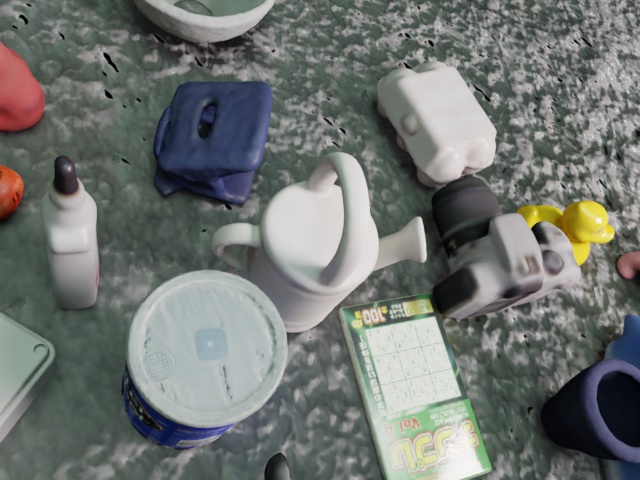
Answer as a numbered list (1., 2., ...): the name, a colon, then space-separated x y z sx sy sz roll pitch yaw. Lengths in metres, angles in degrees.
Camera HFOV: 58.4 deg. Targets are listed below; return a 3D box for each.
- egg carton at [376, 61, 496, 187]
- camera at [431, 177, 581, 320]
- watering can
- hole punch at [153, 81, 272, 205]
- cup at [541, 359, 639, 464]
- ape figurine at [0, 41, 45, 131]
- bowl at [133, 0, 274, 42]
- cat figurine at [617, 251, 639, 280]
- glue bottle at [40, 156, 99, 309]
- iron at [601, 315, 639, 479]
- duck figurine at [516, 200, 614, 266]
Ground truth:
1. egg carton: 0.132 -0.136 0.662 0.107 0.069 0.150 -22 75 -28
2. camera: 0.185 -0.001 0.599 0.143 0.100 0.136 -9 69 -24
3. watering can: 0.004 0.000 0.475 0.173 0.194 0.101 -19 73 -27
4. hole punch: -0.102 -0.099 0.542 0.101 0.091 0.108 13 62 -15
5. cup: 0.270 0.178 0.548 0.092 0.095 0.117 -38 83 -31
6. ape figurine: -0.281 -0.140 0.493 0.076 0.092 0.078 30 59 -5
7. bowl: -0.135 -0.274 0.624 0.168 0.074 0.167 9 63 -17
8. cat figurine: 0.429 0.051 0.657 0.067 0.117 0.127 -13 71 -25
9. glue bottle: -0.183 -0.010 0.420 0.037 0.173 0.078 -4 67 -22
10. iron: 0.362 0.191 0.550 0.119 0.141 0.258 21 60 -10
11. duck figurine: 0.281 -0.016 0.651 0.105 0.086 0.077 23 60 -9
